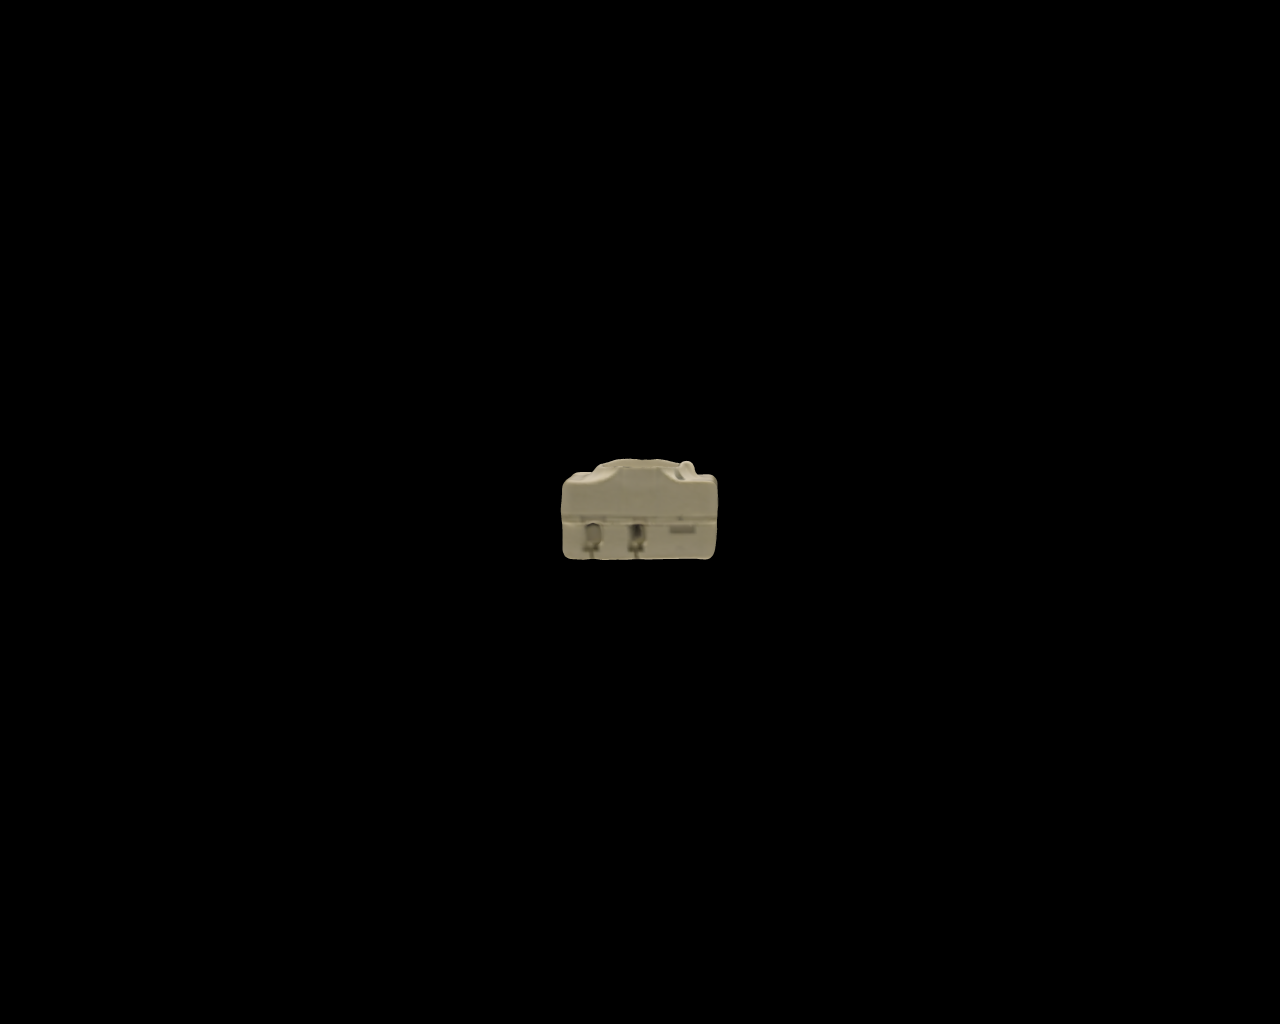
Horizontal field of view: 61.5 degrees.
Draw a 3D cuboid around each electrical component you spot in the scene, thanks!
[{"bbox_3d":[0.001,-0.003,0.650,0.089,0.055,0.050,1,8,5],"label":"electrical component"}]
